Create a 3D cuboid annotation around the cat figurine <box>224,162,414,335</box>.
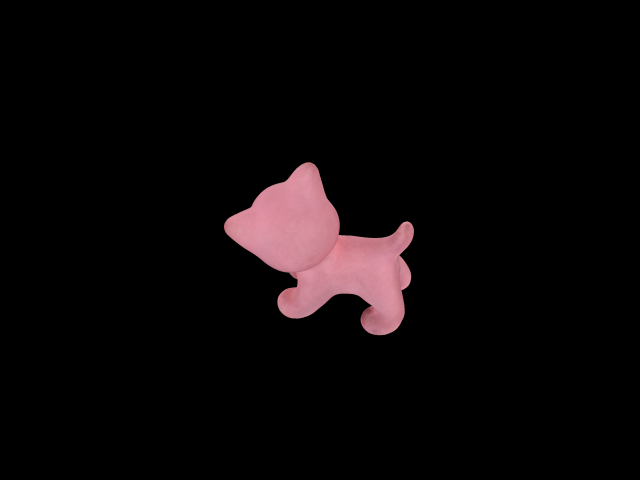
[{"bbox_3d":[0.004,0.001,0.400,0.127,0.118,0.067,7,47,7],"label":"cat figurine"}]
